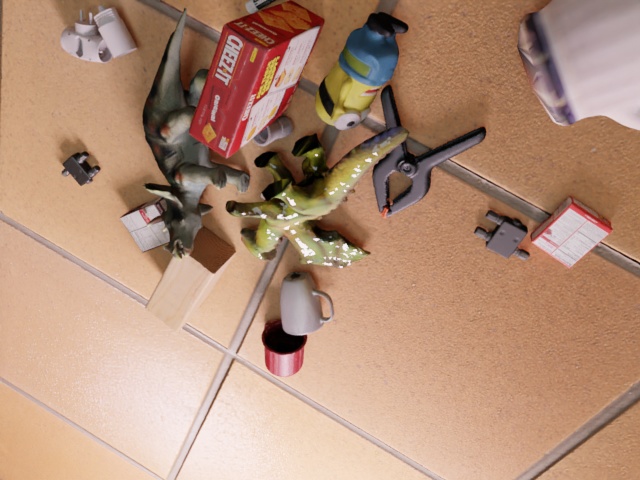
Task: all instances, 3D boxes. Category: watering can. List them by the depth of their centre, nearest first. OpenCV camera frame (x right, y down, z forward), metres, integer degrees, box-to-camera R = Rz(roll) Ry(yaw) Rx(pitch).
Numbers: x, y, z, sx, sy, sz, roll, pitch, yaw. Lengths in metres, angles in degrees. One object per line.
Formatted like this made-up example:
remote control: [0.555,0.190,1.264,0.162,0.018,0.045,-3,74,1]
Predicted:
watering can: [0.339,-0.270,0.592,0.222,0.106,0.343,-18,111,31]

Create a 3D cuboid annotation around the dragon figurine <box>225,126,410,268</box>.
dragon figurine: [0.003,-0.044,0.880,0.408,0.125,0.238,-12,134,31]
